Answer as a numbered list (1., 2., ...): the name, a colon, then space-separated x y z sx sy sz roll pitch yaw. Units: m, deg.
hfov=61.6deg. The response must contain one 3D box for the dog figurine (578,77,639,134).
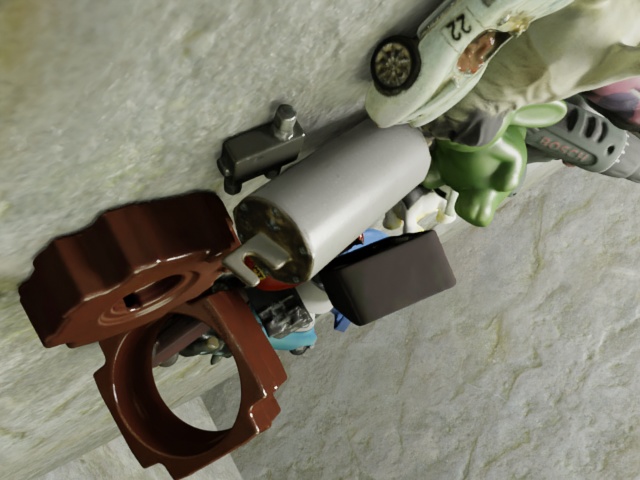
1. dog figurine: 0.330 -0.143 0.537 0.191 0.219 0.108 -19 161 -50

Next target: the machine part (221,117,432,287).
1. machine part: 0.015 -0.040 0.435 0.243 0.079 0.079 -39 176 -36

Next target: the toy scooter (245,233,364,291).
1. toy scooter: -0.001 -0.002 0.625 0.184 0.075 0.135 -30 -177 -16

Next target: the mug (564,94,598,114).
1. mug: 0.348 -0.208 0.674 0.109 0.081 0.107 -42 161 14

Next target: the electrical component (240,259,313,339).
1. electrical component: -0.062 0.075 0.743 0.058 0.115 0.134 -27 170 -1

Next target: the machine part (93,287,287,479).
1. machine part: -0.158 0.166 0.661 0.201 0.201 0.087 -34 171 15

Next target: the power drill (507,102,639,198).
1. power drill: 0.318 -0.114 0.741 0.086 0.232 0.207 -68 -165 -6

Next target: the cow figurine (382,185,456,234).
1. cow figurine: 0.170 -0.075 0.795 0.167 0.068 0.098 -24 123 -27

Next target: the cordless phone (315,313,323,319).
1. cordless phone: -0.090 0.108 0.960 0.184 0.089 0.146 1 152 -35

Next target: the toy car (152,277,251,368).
1. toy car: -0.188 0.120 0.774 0.202 0.053 0.089 -36 165 2

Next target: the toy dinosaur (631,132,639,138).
1. toy dinosaur: 0.475 -0.198 0.758 0.131 0.192 0.404 -27 168 -12

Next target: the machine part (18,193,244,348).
1. machine part: -0.151 0.029 0.447 0.179 0.056 0.179 -28 169 -6

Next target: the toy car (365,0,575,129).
1. toy car: 0.110 -0.146 0.351 0.202 0.056 0.073 -38 167 37

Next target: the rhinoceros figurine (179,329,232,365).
1. rhinoceros figurine: -0.164 0.168 0.898 0.112 0.073 0.190 -36 152 24

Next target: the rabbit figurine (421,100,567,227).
1. rabbit figurine: 0.177 -0.107 0.569 0.159 0.121 0.170 -37 155 8

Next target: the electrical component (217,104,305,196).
1. electrical component: -0.045 -0.064 0.395 0.063 0.021 0.094 -26 169 -21

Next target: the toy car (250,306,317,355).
1. toy car: -0.064 0.117 0.858 0.161 0.109 0.103 18 131 -27

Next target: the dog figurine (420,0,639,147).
1. dog figurine: 0.183 -0.160 0.448 0.191 0.121 0.172 -12 -165 43

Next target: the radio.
1. radio: 0.075 0.043 0.694 0.131 0.073 0.229 -22 -178 -6
